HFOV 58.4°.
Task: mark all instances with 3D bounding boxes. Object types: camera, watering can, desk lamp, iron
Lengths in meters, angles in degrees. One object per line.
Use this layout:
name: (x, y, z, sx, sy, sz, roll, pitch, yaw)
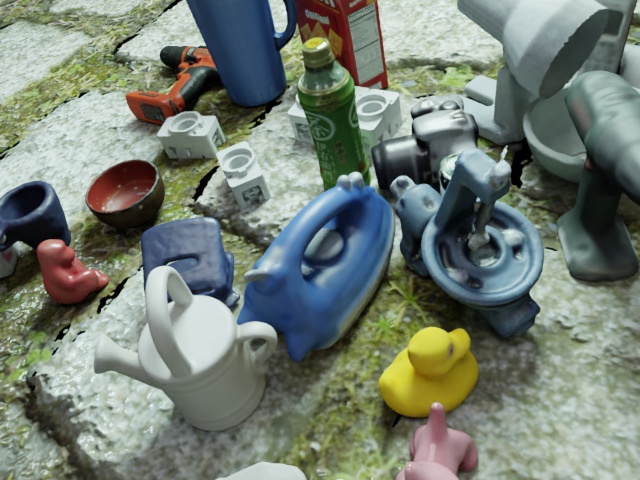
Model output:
camera: (0.136, -0.127, 0.764, 0.136, 0.101, 0.143, -11, 48, 6)
watering can: (-0.134, 0.108, 0.567, 0.173, 0.194, 0.100, -28, 48, -10)
desk lamp: (0.252, -0.233, 0.749, 0.118, 0.214, 0.202, -38, 51, -18)
iron: (0.006, 0.002, 0.657, 0.118, 0.142, 0.259, 21, 58, 30)

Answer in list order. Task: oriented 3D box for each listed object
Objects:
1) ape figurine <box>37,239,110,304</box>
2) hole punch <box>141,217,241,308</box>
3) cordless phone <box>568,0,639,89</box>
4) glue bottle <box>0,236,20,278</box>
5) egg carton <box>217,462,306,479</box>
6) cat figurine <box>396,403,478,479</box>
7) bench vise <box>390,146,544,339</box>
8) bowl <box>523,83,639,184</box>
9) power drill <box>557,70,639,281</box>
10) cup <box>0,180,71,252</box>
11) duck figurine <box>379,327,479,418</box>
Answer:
ape figurine: (-0.336, 0.036, 0.755, 0.076, 0.092, 0.077, -29, 48, -11)
hole punch: (-0.162, 0.035, 0.709, 0.108, 0.091, 0.101, -12, 47, 5)
cordless phone: (0.400, -0.235, 0.729, 0.147, 0.185, 0.094, 24, 60, 32)
glue bottle: (-0.484, -0.025, 0.793, 0.037, 0.173, 0.078, -19, 47, -2)
egg carton: (-0.073, 0.263, 0.498, 0.150, 0.069, 0.107, -23, 47, -5)
cat figurine: (0.093, 0.200, 0.475, 0.067, 0.118, 0.128, 4, 51, 18)
bench vise: (0.132, -0.015, 0.585, 0.206, 0.220, 0.122, 27, 61, 33)
bowl: (0.341, -0.124, 0.722, 0.167, 0.075, 0.167, -8, 48, 9)
power drill: (0.297, -0.056, 0.583, 0.075, 0.209, 0.229, -6, 48, 11)
cup: (-0.407, -0.013, 0.816, 0.091, 0.095, 0.118, 10, 53, 23)
duck figurine: (0.105, 0.122, 0.562, 0.104, 0.086, 0.077, -23, 47, -5)
